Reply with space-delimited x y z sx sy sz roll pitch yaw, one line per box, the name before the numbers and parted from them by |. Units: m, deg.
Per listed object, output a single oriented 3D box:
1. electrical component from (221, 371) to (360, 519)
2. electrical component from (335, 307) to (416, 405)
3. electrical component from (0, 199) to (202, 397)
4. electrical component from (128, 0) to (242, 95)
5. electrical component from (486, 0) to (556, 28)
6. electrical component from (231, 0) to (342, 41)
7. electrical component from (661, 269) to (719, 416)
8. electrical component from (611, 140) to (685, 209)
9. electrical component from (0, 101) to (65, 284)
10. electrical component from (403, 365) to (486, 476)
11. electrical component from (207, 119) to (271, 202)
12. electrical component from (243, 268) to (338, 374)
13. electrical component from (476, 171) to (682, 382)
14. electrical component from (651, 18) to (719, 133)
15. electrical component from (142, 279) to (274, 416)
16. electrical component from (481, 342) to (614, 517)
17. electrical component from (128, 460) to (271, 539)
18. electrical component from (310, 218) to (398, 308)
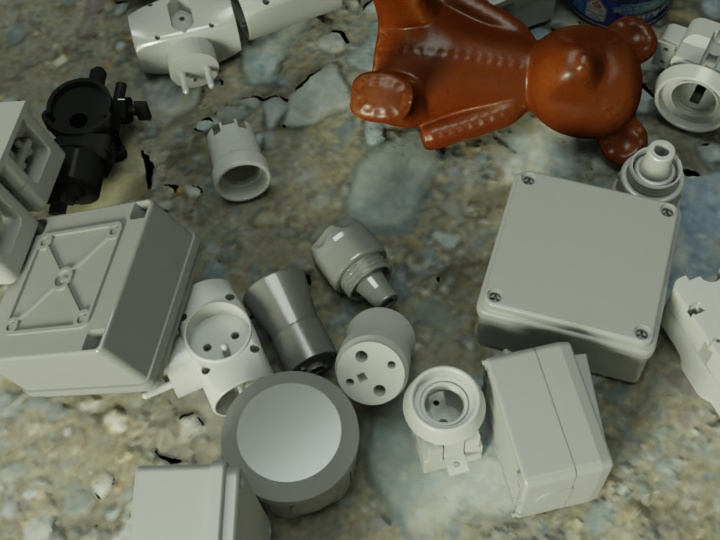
electrical component | -0.040 0.105 0.638 0.080 0.051 0.080 -1 60 2
electrical component | 0.010 0.052 0.656 0.045 0.045 0.055 5 18 6
electrical component | -0.166 0.019 0.668 0.109 0.056 0.108 -7 56 32
electrical component | -0.127 -0.163 0.801 0.077 0.043 0.079 -14 61 -5
electrical component | 0.105 -0.245 0.825 0.079 0.063 0.121 -24 62 -11
electrical component | -0.064 -0.223 0.832 0.077 0.044 0.079 -22 62 -10
electrical component | 0.229 0.047 0.655 0.050 0.055 0.089 -21 61 -9
electrical component | 0.195 -0.062 0.716 0.048 0.062 0.048 -1 61 2
electrical component | -0.298 -0.046 0.709 0.186 0.060 0.105 0 59 21
electrical component | 0.050 0.087 0.641 0.048 0.055 0.066 -14 60 -5
electrical component | -0.086 -0.078 0.753 0.040 0.040 0.046 -15 54 -6
electrical component | -0.042 0.037 0.684 0.044 0.044 0.065 -24 66 -11
electrical component | 0.138 0.003 0.685 0.109 0.056 0.108 14 62 11
electrical component | 0.243 -0.135 0.759 0.078 0.058 0.057 24 61 16
electrical component | -0.103 0.055 0.674 0.079 0.044 0.077 -23 62 -10
electrical component | 0.109 0.087 0.635 0.061 0.061 0.096 -12 60 -4
electrical component | -0.085 0.170 0.571 0.056 0.108 0.108 -2 60 5
electrical component | 0.000 0.000 0.701 0.043 0.043 0.062 -33 65 -15
